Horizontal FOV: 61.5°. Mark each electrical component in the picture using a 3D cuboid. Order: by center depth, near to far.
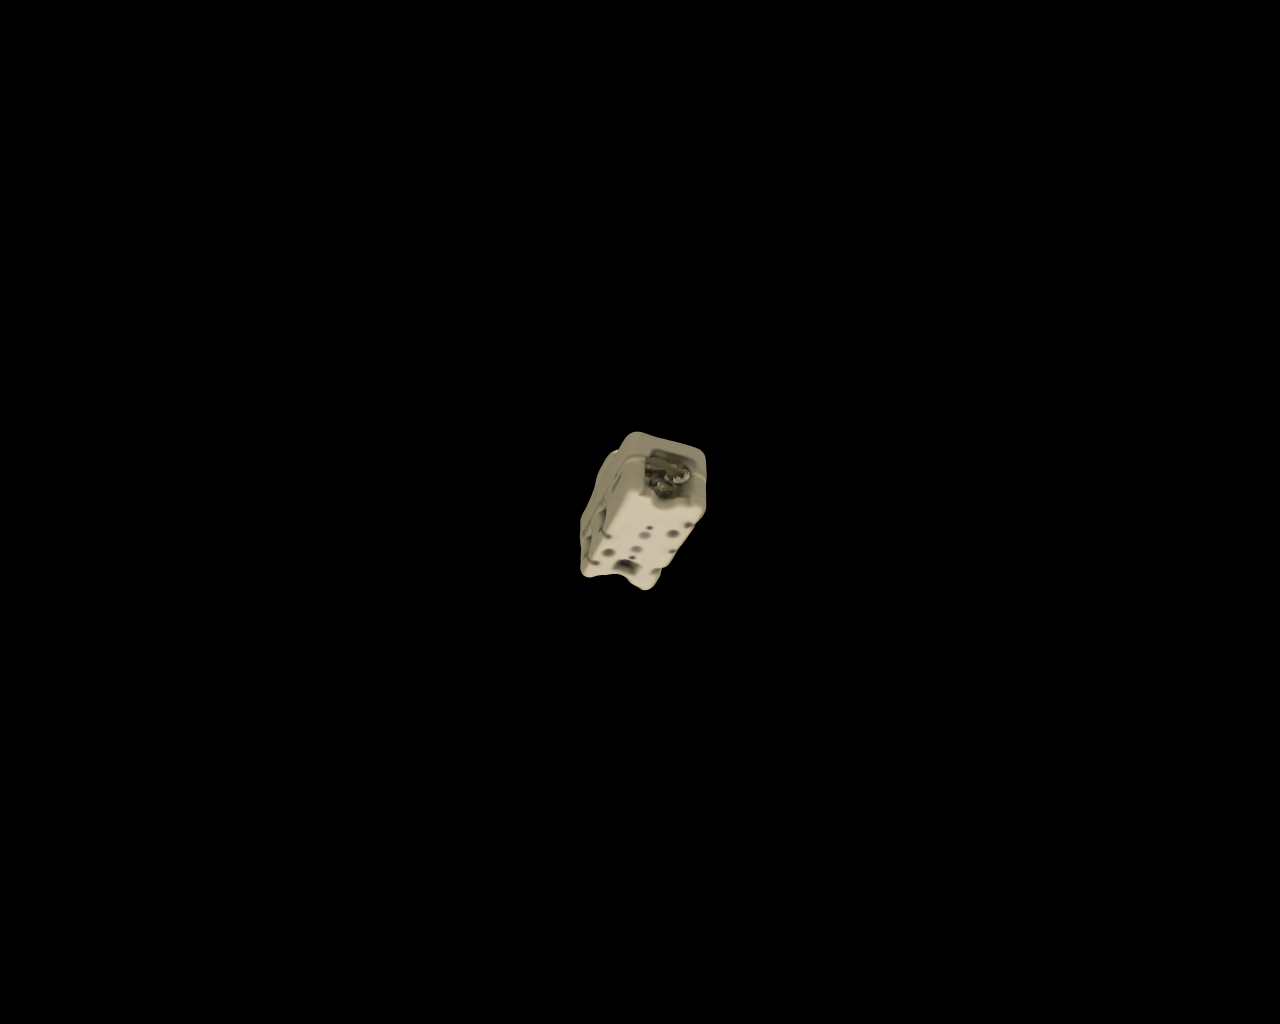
[{"bbox_3d":[0.001,-0.003,0.650,0.050,0.056,0.089,14,-42,-16],"label":"electrical component"}]
